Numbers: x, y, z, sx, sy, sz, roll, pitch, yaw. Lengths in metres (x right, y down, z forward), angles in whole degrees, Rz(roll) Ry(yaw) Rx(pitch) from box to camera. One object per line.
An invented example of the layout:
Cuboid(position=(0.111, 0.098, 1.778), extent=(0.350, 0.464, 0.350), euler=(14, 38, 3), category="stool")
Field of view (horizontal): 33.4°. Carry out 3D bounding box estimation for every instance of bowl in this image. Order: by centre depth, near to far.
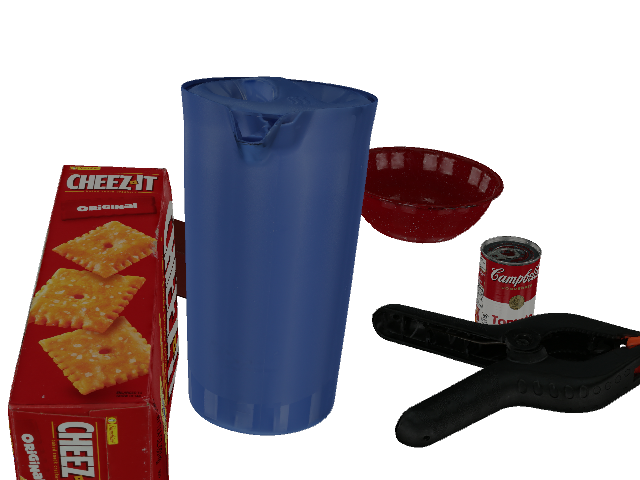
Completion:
Cuboid(position=(0.096, -0.040, 1.052), extent=(0.162, 0.055, 0.162), euler=(4, 24, -2), category="bowl")

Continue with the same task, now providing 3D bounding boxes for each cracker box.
Cuboid(position=(-0.116, 0.080, 0.591), extent=(0.072, 0.164, 0.213), euler=(1, 33, -5), category="cracker box")

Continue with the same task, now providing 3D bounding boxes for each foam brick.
Cuboid(position=(-0.129, 0.019, 1.018), extent=(0.078, 0.051, 0.053), euler=(18, 34, 7), category="foam brick")

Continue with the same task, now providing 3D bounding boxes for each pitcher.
Cuboid(position=(-0.033, 0.005, 0.764), extent=(0.148, 0.243, 0.145), euler=(-8, 21, -35), category="pitcher")

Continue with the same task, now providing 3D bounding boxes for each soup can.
Cuboid(position=(0.213, 0.055, 1.222), extent=(0.068, 0.102, 0.068), euler=(1, 26, 0), category="soup can")

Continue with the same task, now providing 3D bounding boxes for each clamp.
Cuboid(position=(0.115, 0.080, 0.633), extent=(0.171, 0.039, 0.120), euler=(-1, 37, 5), category="clamp")
